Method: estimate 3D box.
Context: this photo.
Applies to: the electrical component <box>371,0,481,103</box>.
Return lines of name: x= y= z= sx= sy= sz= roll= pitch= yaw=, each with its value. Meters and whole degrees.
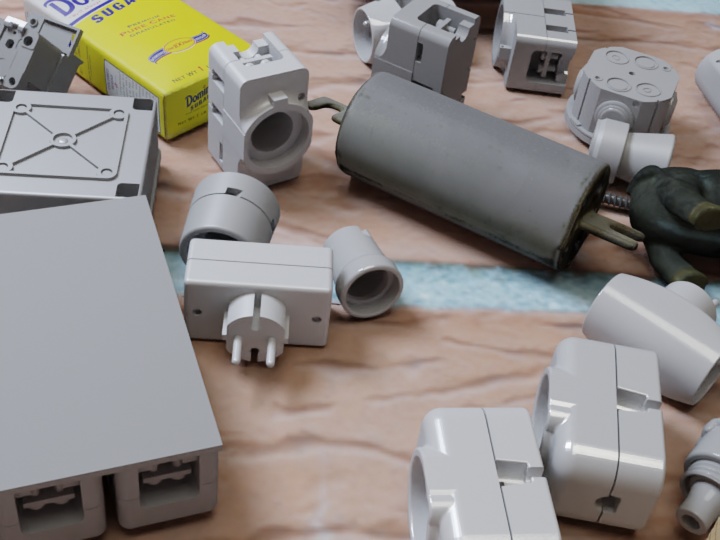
electrical component: x=0.045 y=-0.147 z=0.781 sx=0.056 sy=0.089 sz=0.050 roll=27 pitch=46 yaw=19

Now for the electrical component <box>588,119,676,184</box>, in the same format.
electrical component: x=0.191 y=-0.081 z=0.766 sx=0.055 sy=0.045 sz=0.045 roll=16 pitch=43 yaw=9

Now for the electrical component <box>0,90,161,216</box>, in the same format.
electrical component: x=-0.185 y=-0.060 z=0.679 sx=0.109 sy=0.056 sz=0.108 roll=3 pitch=43 yaw=-6

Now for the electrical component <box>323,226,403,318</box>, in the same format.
electrical component: x=0.000 y=0.000 z=0.656 sx=0.040 sy=0.040 sz=0.046 roll=-10 pitch=40 yaw=-18

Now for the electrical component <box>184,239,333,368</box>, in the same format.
electrical component: x=-0.059 y=0.026 z=0.612 sx=0.083 sy=0.047 sz=0.075 roll=4 pitch=43 yaw=-5

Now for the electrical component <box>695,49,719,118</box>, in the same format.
electrical component: x=0.315 y=-0.136 z=0.844 sx=0.079 sy=0.043 sz=0.077 roll=-3 pitch=44 yaw=-11

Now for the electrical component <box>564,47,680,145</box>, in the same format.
electrical component: x=0.199 y=-0.127 z=0.812 sx=0.080 sy=0.051 sz=0.080 roll=4 pitch=43 yaw=-4

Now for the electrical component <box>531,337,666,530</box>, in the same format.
electrical component: x=0.124 y=0.084 z=0.573 sx=0.059 sy=0.053 sz=0.095 roll=10 pitch=43 yaw=2

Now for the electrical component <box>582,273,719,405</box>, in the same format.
electrical component: x=0.187 y=0.032 z=0.645 sx=0.077 sy=0.044 sz=0.079 roll=35 pitch=49 yaw=26

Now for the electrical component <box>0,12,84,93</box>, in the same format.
electrical component: x=-0.231 y=-0.140 z=0.742 sx=0.042 sy=0.064 sz=0.081 roll=21 pitch=86 yaw=15

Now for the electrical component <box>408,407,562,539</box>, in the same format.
electrical component: x=0.057 y=0.116 z=0.529 sx=0.059 sy=0.053 sz=0.095 roll=1 pitch=43 yaw=-8

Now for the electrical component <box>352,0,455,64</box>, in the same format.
electrical component: x=0.044 y=-0.180 z=0.851 sx=0.077 sy=0.043 sz=0.079 roll=-11 pitch=47 yaw=-19

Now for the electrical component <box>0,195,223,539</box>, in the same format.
electrical component: x=-0.146 y=0.049 z=0.565 sx=0.105 sy=0.060 sz=0.186 roll=-9 pitch=46 yaw=-18

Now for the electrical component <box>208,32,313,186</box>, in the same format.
electrical component: x=-0.067 y=-0.102 z=0.717 sx=0.050 sy=0.089 sz=0.055 roll=-18 pitch=49 yaw=-25

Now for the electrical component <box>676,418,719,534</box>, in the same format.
electrical component: x=0.189 y=0.111 z=0.562 sx=0.048 sy=0.048 sz=0.062 roll=34 pitch=56 yaw=25

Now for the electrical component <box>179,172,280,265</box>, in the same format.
electrical component: x=-0.081 y=-0.024 z=0.659 sx=0.055 sy=0.055 sz=0.047 roll=10 pitch=47 yaw=2

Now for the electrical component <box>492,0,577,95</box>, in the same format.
electrical component: x=0.139 y=-0.188 z=0.868 sx=0.056 sy=0.050 sz=0.089 roll=7 pitch=43 yaw=-2
